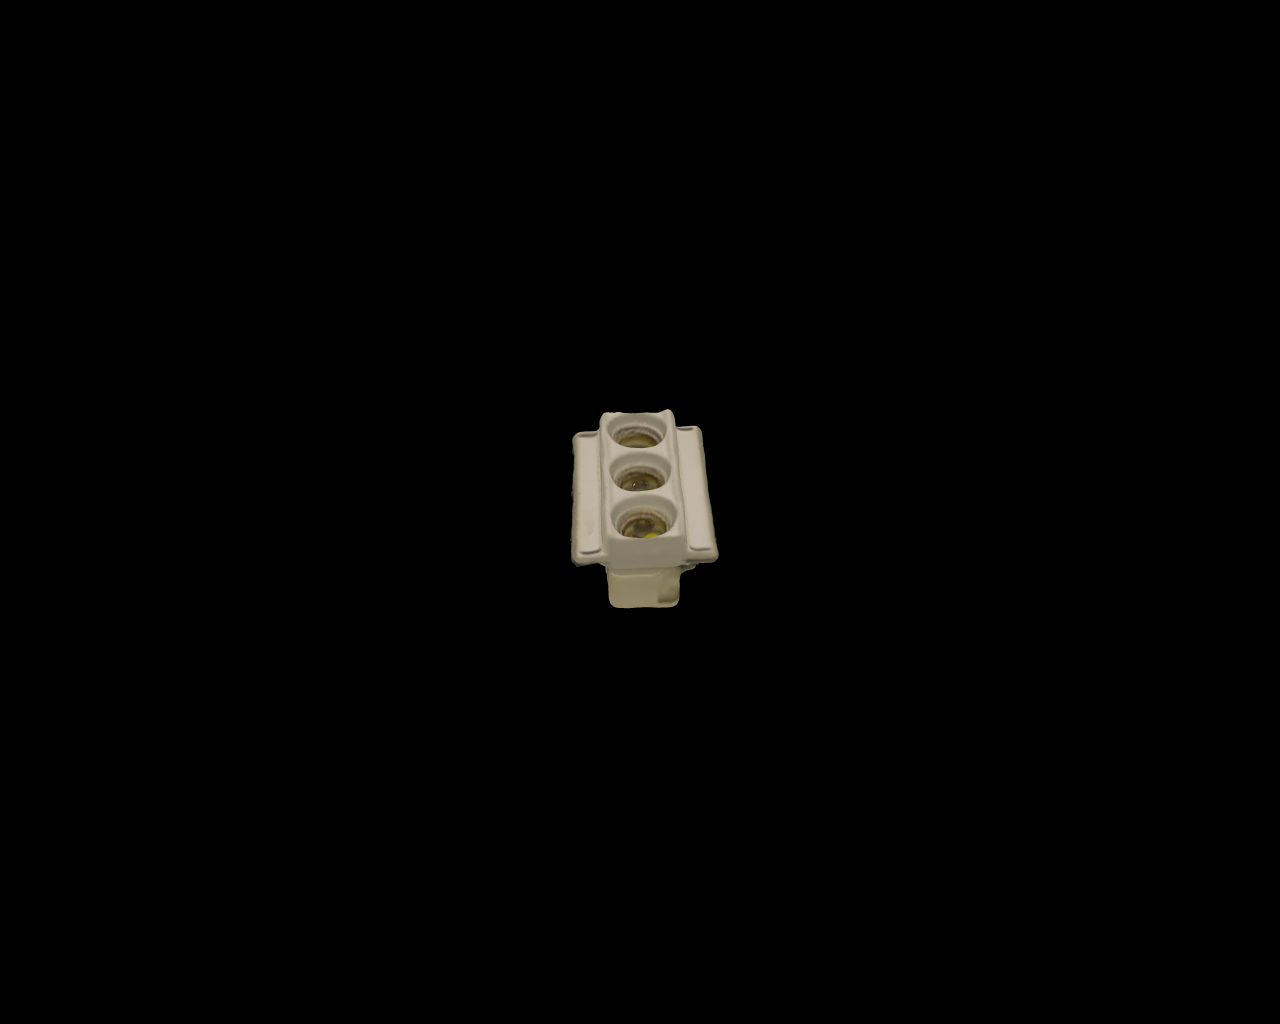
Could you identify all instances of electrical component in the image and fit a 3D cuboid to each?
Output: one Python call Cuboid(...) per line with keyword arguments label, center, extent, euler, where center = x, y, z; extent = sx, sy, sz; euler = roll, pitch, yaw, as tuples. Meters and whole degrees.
Cuboid(label="electrical component", center=(0.001, -0.003, 0.650), extent=(0.079, 0.063, 0.121), euler=(-2, 40, -2))
